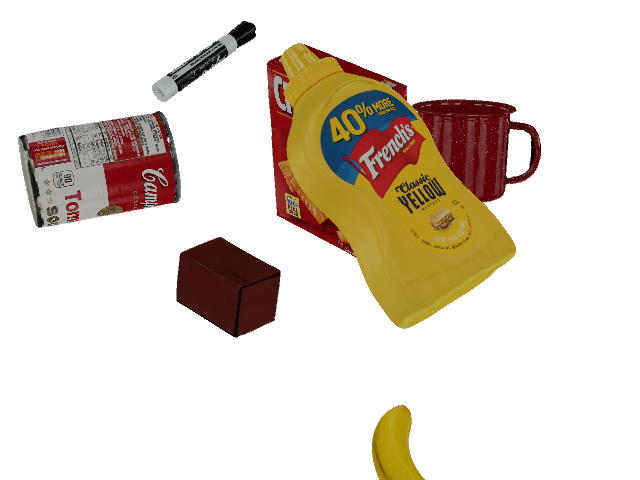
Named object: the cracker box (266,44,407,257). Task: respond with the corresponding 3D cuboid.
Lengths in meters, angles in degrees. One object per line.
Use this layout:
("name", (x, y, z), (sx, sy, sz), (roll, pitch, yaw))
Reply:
("cracker box", (0.018, -0.098, 1.239), (0.164, 0.214, 0.072), (29, 46, 36))

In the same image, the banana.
("banana", (0.085, 0.222, 1.045), (0.069, 0.037, 0.198), (9, 22, -21))

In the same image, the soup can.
("soup can", (-0.158, -0.051, 0.761), (0.102, 0.068, 0.069), (-12, 4, -18))

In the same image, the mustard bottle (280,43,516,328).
("mustard bottle", (0.034, -0.045, 0.676), (0.096, 0.192, 0.058), (-29, -12, -31))

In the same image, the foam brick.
("foam brick", (-0.082, 0.040, 0.938), (0.078, 0.051, 0.052), (28, 33, 33))

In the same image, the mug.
("mug", (0.140, -0.080, 0.965), (0.117, 0.081, 0.093), (4, 16, 13))

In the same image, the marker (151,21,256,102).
("marker", (-0.103, -0.165, 0.972), (0.121, 0.020, 0.020), (-42, 23, -28))
